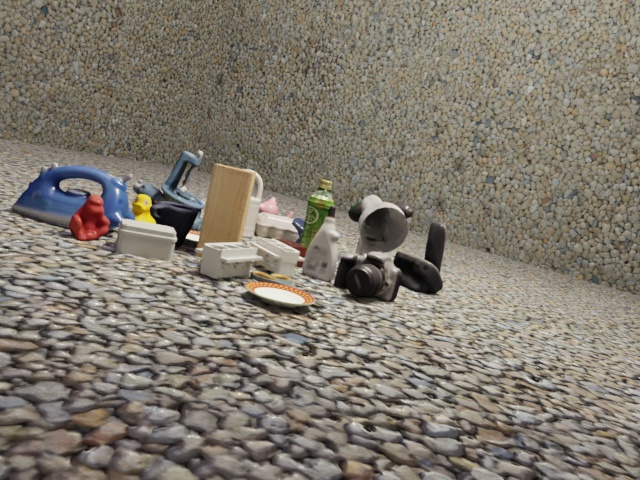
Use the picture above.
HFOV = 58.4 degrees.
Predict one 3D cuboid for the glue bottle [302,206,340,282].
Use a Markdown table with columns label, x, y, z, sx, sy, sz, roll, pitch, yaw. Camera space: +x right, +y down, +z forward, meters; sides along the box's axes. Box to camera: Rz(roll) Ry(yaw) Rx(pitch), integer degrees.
| label | x | y | z | sx | sy | sz | roll | pitch | yaw |
| --- | --- | --- | --- | --- | --- | --- | --- | --- | --- |
| glue bottle | 0.012 | 0.005 | 1.334 | 0.078 | 0.173 | 0.037 | 17 | 8 | 26 |

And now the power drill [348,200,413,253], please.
| label | x | y | z | sx | sy | sz | roll | pitch | yaw |
| --- | --- | --- | --- | --- | --- | --- | --- | --- | --- |
| power drill | 0.158 | -0.016 | 1.616 | 0.076 | 0.208 | 0.228 | 7 | 10 | -39 |

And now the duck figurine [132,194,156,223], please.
| label | x | y | z | sx | sy | sz | roll | pitch | yaw |
| --- | --- | --- | --- | --- | --- | --- | --- | --- | --- |
| duck figurine | -0.439 | -0.070 | 1.413 | 0.077 | 0.086 | 0.104 | 13 | 8 | -2 |

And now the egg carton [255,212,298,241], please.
| label | x | y | z | sx | sy | sz | roll | pitch | yaw |
| --- | --- | --- | --- | --- | --- | --- | --- | --- | --- |
| egg carton | -0.134 | -0.039 | 1.792 | 0.151 | 0.069 | 0.107 | 11 | 8 | -19 |

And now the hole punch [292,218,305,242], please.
| label | x | y | z | sx | sy | sz | roll | pitch | yaw |
| --- | --- | --- | --- | --- | --- | --- | --- | --- | --- |
| hole punch | -0.038 | -0.012 | 1.683 | 0.101 | 0.091 | 0.109 | 15 | 8 | 8 |

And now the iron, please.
| label | x | y | z | sx | sy | sz | roll | pitch | yaw |
| --- | --- | --- | --- | --- | --- | --- | --- | --- | --- |
| iron | -0.539 | -0.103 | 1.262 | 0.258 | 0.141 | 0.118 | 13 | 8 | -4 |

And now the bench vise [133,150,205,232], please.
| label | x | y | z | sx | sy | sz | roll | pitch | yaw |
| --- | --- | --- | --- | --- | --- | --- | --- | --- | --- |
| bench vise | -0.388 | -0.138 | 1.488 | 0.207 | 0.220 | 0.121 | 13 | 8 | -5 |

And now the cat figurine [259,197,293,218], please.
| label | x | y | z | sx | sy | sz | roll | pitch | yaw |
| --- | --- | --- | --- | --- | --- | --- | --- | --- | --- |
| cat figurine | -0.151 | -0.081 | 1.885 | 0.128 | 0.118 | 0.067 | 12 | 8 | -12 |

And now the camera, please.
| label | x | y | z | sx | sy | sz | roll | pitch | yaw |
| --- | --- | --- | --- | --- | --- | --- | --- | --- | --- |
| camera | 0.096 | 0.073 | 1.260 | 0.142 | 0.101 | 0.137 | 17 | 8 | 25 |

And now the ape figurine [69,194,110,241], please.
| label | x | y | z | sx | sy | sz | roll | pitch | yaw |
| --- | --- | --- | --- | --- | --- | --- | --- | --- | --- |
| ape figurine | -0.468 | -0.048 | 1.172 | 0.078 | 0.092 | 0.076 | 9 | 9 | -29 |

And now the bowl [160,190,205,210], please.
| label | x | y | z | sx | sy | sz | roll | pitch | yaw |
| --- | --- | --- | --- | --- | --- | --- | --- | --- | --- |
| bowl | -0.420 | -0.091 | 1.643 | 0.167 | 0.075 | 0.167 | 13 | 8 | -2 |

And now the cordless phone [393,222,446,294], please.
| label | x | y | z | sx | sy | sz | roll | pitch | yaw |
| --- | --- | --- | --- | --- | --- | --- | --- | --- | --- |
| cordless phone | 0.270 | 0.037 | 1.512 | 0.094 | 0.185 | 0.147 | 7 | 10 | -41 |

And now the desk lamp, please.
| label | x | y | z | sx | sy | sz | roll | pitch | yaw |
| --- | --- | --- | --- | --- | --- | --- | --- | --- | --- |
| desk lamp | 0.128 | -0.003 | 1.445 | 0.118 | 0.213 | 0.203 | 12 | 8 | -14 |

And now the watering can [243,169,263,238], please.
| label | x | y | z | sx | sy | sz | roll | pitch | yaw |
| --- | --- | --- | --- | --- | --- | --- | --- | --- | --- |
| watering can | -0.223 | -0.109 | 1.676 | 0.101 | 0.194 | 0.172 | 11 | 8 | -18 |

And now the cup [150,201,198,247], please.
| label | x | y | z | sx | sy | sz | roll | pitch | yaw |
| --- | --- | --- | --- | --- | --- | --- | --- | --- | --- |
| cup | -0.338 | -0.034 | 1.290 | 0.091 | 0.095 | 0.118 | 19 | 9 | 35 |
